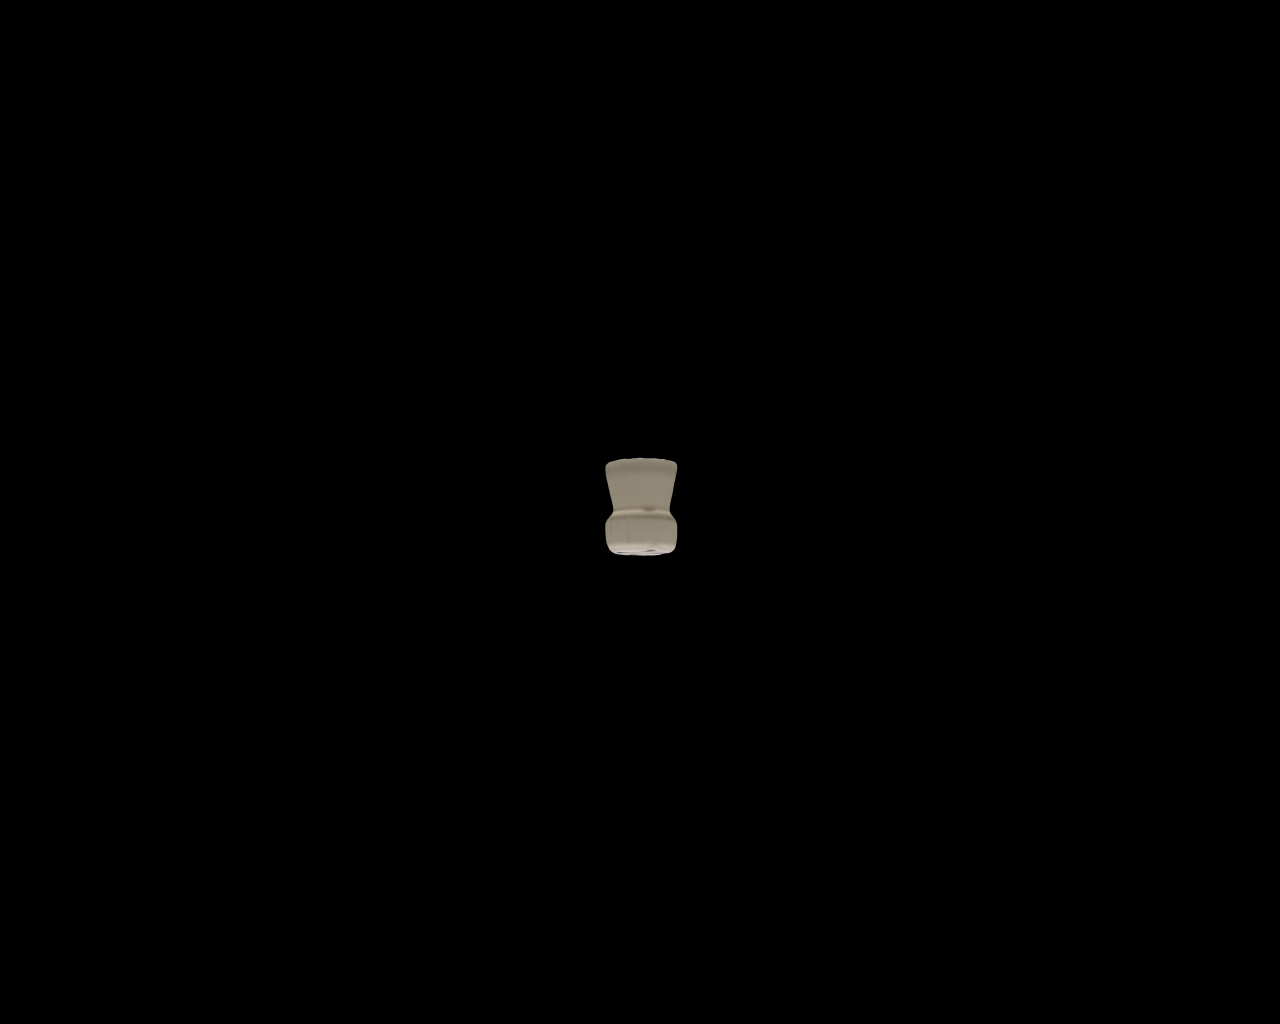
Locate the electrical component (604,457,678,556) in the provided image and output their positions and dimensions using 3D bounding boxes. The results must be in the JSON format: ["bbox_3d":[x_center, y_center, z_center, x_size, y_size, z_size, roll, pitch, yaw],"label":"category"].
[{"bbox_3d":[0.001,-0.003,0.650,0.045,0.055,0.045,0,-7,0],"label":"electrical component"}]
